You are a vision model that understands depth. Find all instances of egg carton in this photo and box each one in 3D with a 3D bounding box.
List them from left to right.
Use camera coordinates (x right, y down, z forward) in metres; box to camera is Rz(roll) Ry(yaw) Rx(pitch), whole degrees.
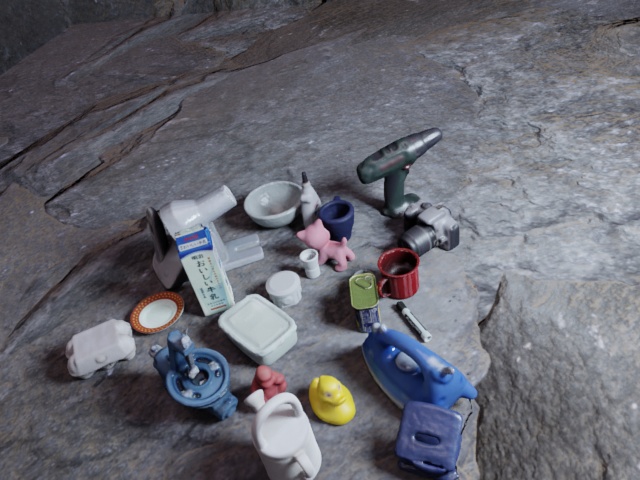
[{"bbox_3d":[-0.487,0.243,1.275,0.150,0.069,0.107,-24,41,-13],"label":"egg carton"}]

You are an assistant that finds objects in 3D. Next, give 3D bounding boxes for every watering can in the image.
[{"bbox_3d":[-0.069,0.326,0.968,0.172,0.194,0.101,15,47,29],"label":"watering can"}]

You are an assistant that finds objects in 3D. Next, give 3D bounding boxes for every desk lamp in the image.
[{"bbox_3d":[-0.266,-0.028,1.419,0.203,0.214,0.117,-19,40,-7],"label":"desk lamp"}]

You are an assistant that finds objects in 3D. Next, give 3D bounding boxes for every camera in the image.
[{"bbox_3d":[0.241,-0.026,1.368,0.137,0.101,0.142,-32,43,-21],"label":"camera"}]

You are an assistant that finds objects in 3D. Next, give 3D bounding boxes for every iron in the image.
[{"bbox_3d":[0.160,0.223,1.068,0.119,0.142,0.257,-36,45,-25],"label":"iron"}]

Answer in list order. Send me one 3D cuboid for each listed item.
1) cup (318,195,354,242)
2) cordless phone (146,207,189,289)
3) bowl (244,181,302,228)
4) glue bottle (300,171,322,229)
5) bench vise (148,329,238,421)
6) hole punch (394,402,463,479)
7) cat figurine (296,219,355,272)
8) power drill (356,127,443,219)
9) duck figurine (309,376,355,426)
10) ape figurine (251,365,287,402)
[{"bbox_3d":[0.047,-0.048,1.451,0.091,0.095,0.117,-6,40,8],"label":"cup"},{"bbox_3d":[-0.384,0.018,1.419,0.094,0.185,0.147,-31,43,-20],"label":"cordless phone"},{"bbox_3d":[-0.118,-0.084,1.553,0.167,0.075,0.167,-7,40,7],"label":"bowl"},{"bbox_3d":[-0.027,-0.102,1.472,0.037,0.173,0.078,3,43,19],"label":"glue bottle"},{"bbox_3d":[-0.270,0.245,1.096,0.206,0.220,0.121,5,43,21],"label":"bench vise"},{"bbox_3d":[0.186,0.339,0.965,0.108,0.091,0.101,7,44,22],"label":"hole punch"},{"bbox_3d":[0.013,0.005,1.380,0.127,0.118,0.067,13,46,27],"label":"cat figurine"},{"bbox_3d":[0.209,-0.166,1.456,0.230,0.209,0.075,-20,40,-8],"label":"power drill"},{"bbox_3d":[0.017,0.287,1.075,0.078,0.086,0.104,-34,44,-23],"label":"duck figurine"},{"bbox_3d":[-0.104,0.280,1.111,0.078,0.092,0.076,-28,42,-17],"label":"ape figurine"}]
